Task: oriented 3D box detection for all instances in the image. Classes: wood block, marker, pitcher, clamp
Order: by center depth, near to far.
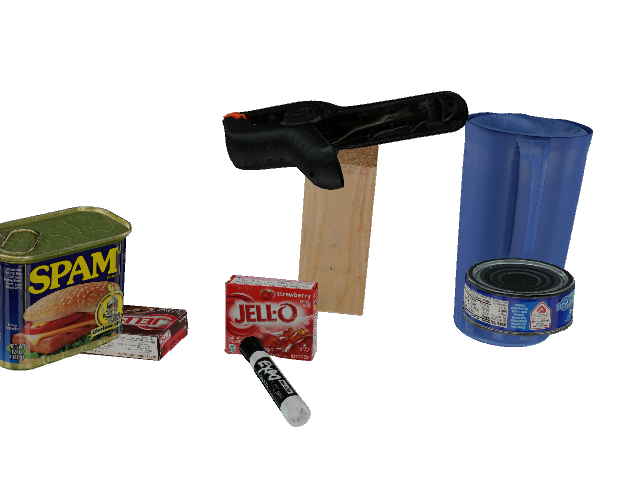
[{"bbox_3d":[-0.009,-0.061,0.652,0.172,0.039,0.120,0,17,41],"label":"clamp"},{"bbox_3d":[-0.038,0.106,0.829,0.020,0.020,0.121,0,21,-23],"label":"marker"},{"bbox_3d":[0.208,-0.011,1.141,0.148,0.243,0.145,-9,21,-38],"label":"pitcher"},{"bbox_3d":[0.021,-0.018,1.381,0.090,0.206,0.090,5,25,1],"label":"wood block"}]

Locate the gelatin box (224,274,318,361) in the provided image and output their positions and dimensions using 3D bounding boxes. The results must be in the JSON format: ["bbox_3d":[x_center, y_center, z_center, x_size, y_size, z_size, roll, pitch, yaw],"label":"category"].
[{"bbox_3d":[-0.048,0.075,1.033,0.089,0.073,0.030,5,16,10],"label":"gelatin box"}]

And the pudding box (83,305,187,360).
[{"bbox_3d":[-0.229,0.110,1.296,0.114,0.039,0.090,2,15,15],"label":"pudding box"}]

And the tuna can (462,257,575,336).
[{"bbox_3d":[0.154,0.042,0.830,0.086,0.034,0.086,0,19,0],"label":"tuna can"}]

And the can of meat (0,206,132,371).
[{"bbox_3d":[-0.179,0.031,0.718,0.058,0.084,0.101,25,28,38],"label":"can of meat"}]
